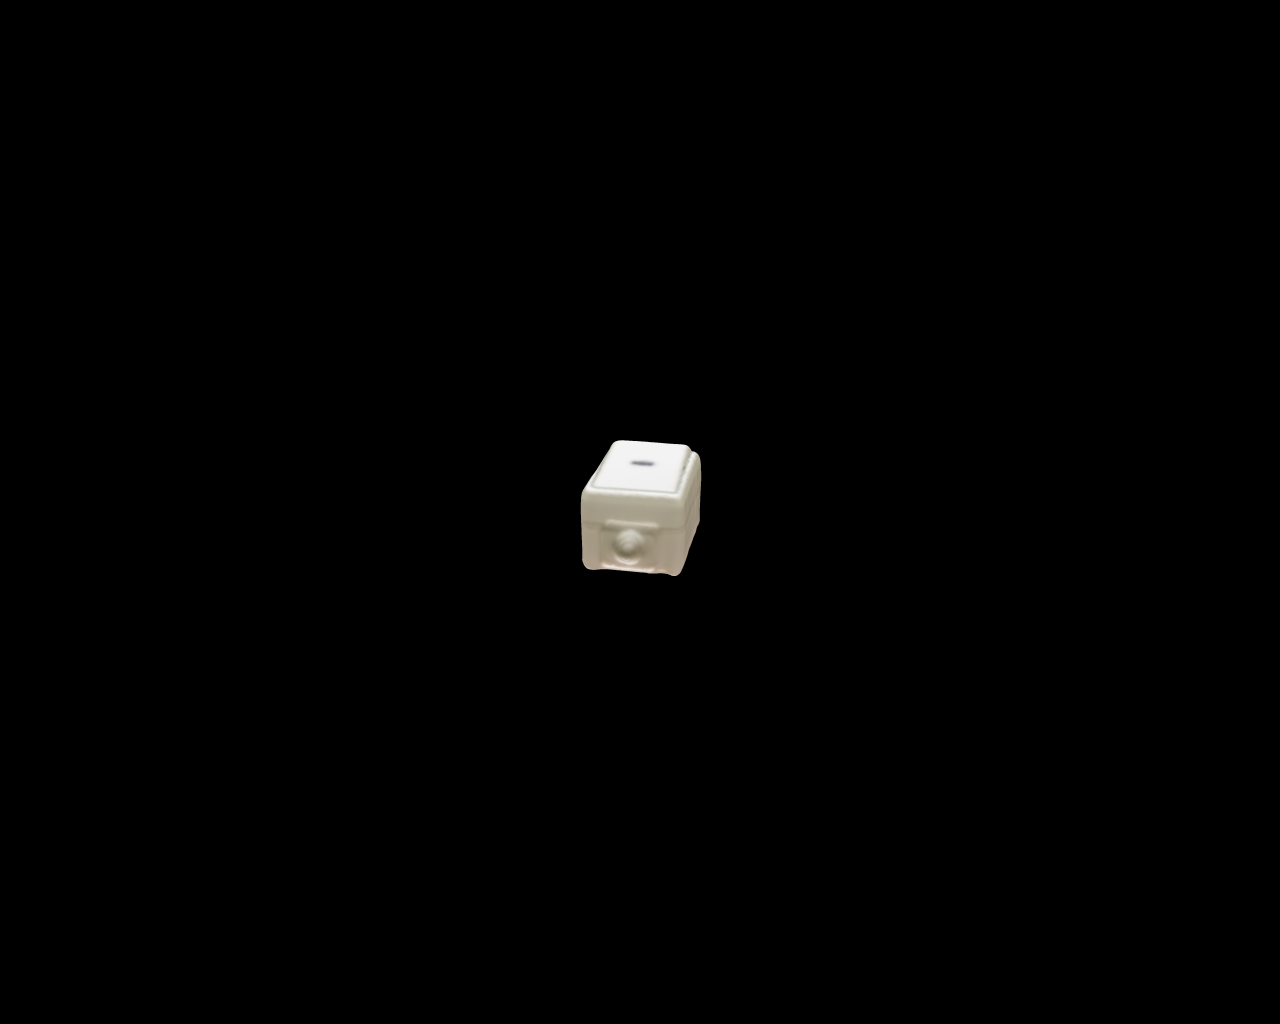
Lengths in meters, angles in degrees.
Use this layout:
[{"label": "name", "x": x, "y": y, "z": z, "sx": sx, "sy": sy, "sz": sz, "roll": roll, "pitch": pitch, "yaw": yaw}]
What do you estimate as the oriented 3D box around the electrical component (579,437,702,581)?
[{"label": "electrical component", "x": 0.001, "y": -0.003, "z": 0.650, "sx": 0.062, "sy": 0.061, "sz": 0.096, "roll": 5, "pitch": 25, "yaw": 10}]
